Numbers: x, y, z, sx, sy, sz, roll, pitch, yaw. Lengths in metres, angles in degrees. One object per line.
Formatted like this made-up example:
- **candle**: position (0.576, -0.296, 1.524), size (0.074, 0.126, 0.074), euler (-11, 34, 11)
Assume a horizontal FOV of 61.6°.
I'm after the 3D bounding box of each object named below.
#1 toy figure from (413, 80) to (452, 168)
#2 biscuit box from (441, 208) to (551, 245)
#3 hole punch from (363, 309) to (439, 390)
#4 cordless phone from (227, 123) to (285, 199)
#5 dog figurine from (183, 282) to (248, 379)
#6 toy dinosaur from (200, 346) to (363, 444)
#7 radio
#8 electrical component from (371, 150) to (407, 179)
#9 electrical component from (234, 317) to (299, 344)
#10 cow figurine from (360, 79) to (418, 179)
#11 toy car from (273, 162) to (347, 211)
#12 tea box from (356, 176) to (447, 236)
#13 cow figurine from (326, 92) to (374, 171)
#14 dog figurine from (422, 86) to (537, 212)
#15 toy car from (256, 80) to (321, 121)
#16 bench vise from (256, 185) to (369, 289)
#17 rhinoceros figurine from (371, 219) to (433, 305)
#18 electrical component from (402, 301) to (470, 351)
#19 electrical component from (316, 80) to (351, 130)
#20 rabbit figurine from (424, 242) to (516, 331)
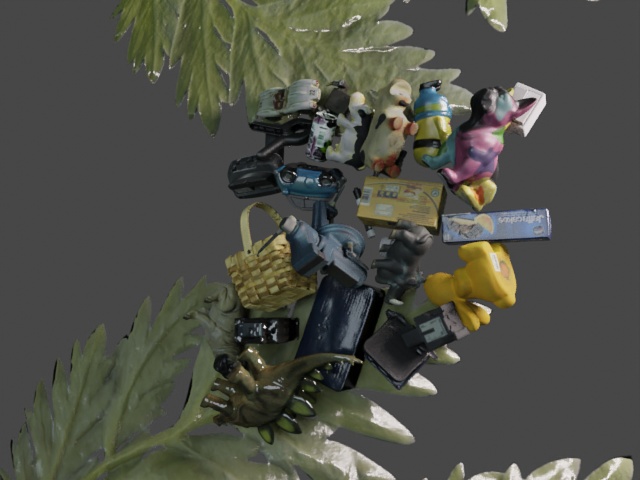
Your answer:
- **toy figure**: position (0.235, -0.240, 1.132), size (0.089, 0.082, 0.180), euler (-12, 82, 34)
- **biscuit box**: position (0.345, -0.025, 1.058), size (0.203, 0.062, 0.059), euler (-4, 82, 24)
- **hole punch**: position (0.159, 0.230, 1.101), size (0.116, 0.092, 0.142), euler (-39, 62, -17)
- **cordless phone**: position (-0.151, -0.199, 1.311), size (0.147, 0.088, 0.184), euler (-8, 68, 23)
- **dog figurine**: position (-0.201, 0.211, 1.261), size (0.172, 0.121, 0.190), euler (-40, 82, 17)
- **toy dinosaur**: position (-0.104, 0.318, 1.135), size (0.198, 0.105, 0.471), euler (38, 130, -9)
- **radio**: position (0.041, 0.195, 1.158), size (0.131, 0.073, 0.229), euler (18, 88, 26)
- **electrical component**: position (0.150, -0.163, 1.189), size (0.063, 0.021, 0.094), euler (30, 94, 25)
- **electrical component**: position (-0.123, 0.200, 1.196), size (0.115, 0.134, 0.058), euler (-6, 81, 21)
- **cow figurine**: position (0.142, -0.242, 1.138), size (0.127, 0.085, 0.194), euler (39, 115, 51)
- **toy car**: position (-0.024, -0.118, 1.227), size (0.162, 0.109, 0.102), euler (12, 110, 14)
- **tea box**: position (0.173, -0.073, 1.130), size (0.170, 0.068, 0.098), euler (11, 79, 21)
- **cow figurine**: position (0.085, -0.244, 1.205), size (0.098, 0.068, 0.167), euler (21, 95, 19)
- **dog figurine**: position (0.322, -0.185, 1.032), size (0.219, 0.191, 0.109), euler (-46, 33, 11)
- **toy car**: position (-0.076, -0.330, 1.276), size (0.202, 0.056, 0.073), euler (2, 83, 46)
- **bench vise**: position (0.004, -0.010, 1.105), size (0.129, 0.223, 0.241), euler (-49, 24, 34)
- **rhinoceros figurine**: position (0.167, 0.048, 1.088), size (0.112, 0.073, 0.190), euler (24, 123, 7)
- **electrical component**: position (0.218, 0.173, 1.035), size (0.119, 0.048, 0.075), euler (-40, 70, 42)
- **electrical component**: position (0.037, -0.320, 1.251), size (0.078, 0.045, 0.102), euler (42, 100, 25)
- **rabbit figurine**: position (0.290, 0.093, 1.054), size (0.173, 0.122, 0.162), euler (-20, 84, 35)
